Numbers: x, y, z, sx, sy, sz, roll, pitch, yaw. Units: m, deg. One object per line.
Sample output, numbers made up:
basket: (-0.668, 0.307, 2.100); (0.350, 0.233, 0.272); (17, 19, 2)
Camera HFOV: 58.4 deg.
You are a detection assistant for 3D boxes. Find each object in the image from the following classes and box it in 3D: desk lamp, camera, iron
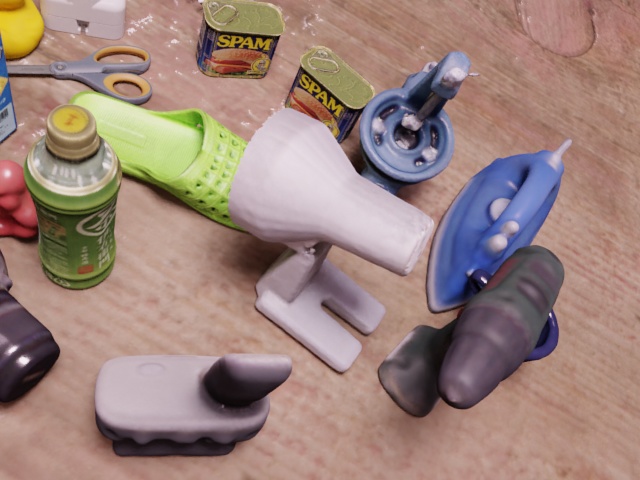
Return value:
desk lamp: (0.005, 0.002, 0.558); (0.203, 0.213, 0.118); (38, 55, 2)
camera: (-0.296, 0.075, 0.464); (0.137, 0.100, 0.143); (40, 55, 3)
iron: (0.228, -0.023, 0.707); (0.118, 0.141, 0.259); (39, 55, 3)

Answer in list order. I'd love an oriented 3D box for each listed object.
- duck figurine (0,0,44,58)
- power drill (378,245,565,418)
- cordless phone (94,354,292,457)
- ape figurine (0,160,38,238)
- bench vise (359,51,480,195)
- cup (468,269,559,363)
duck figurine: (-0.354, -0.266, 0.642); (0.078, 0.086, 0.104); (5, 61, -19)
power drill: (0.143, 0.102, 0.561); (0.075, 0.208, 0.230); (45, 56, 7)
cordless phone: (-0.104, 0.116, 0.467); (0.148, 0.185, 0.094); (3, 61, -20)
ape figurine: (-0.294, -0.042, 0.537); (0.078, 0.092, 0.076); (40, 55, 3)
bench vise: (0.113, -0.167, 0.694); (0.122, 0.219, 0.207); (13, 58, -15)
cup: (0.198, 0.095, 0.656); (0.092, 0.095, 0.117); (-35, 79, -33)
